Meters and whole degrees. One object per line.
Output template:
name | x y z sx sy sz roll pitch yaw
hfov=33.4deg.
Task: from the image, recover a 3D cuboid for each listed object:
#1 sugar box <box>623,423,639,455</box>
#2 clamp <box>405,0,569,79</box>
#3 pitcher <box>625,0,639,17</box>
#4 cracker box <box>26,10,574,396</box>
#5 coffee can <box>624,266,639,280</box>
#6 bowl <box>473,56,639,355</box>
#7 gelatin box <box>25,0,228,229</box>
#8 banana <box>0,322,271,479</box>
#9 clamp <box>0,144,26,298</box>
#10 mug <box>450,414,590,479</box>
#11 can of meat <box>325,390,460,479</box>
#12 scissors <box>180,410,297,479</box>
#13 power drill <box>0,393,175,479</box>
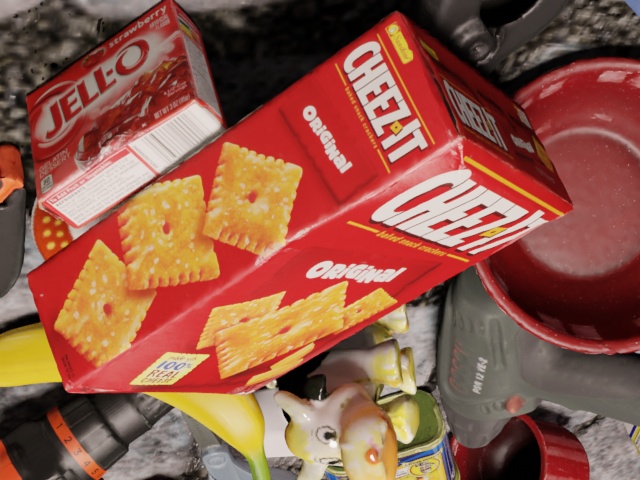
sugar box | 0.306 0.174 0.829 0.093 0.176 0.048 -10 138 -10
clamp | 0.073 -0.099 0.530 0.172 0.039 0.120 -40 149 26
pitcher | 0.195 -0.189 0.395 0.242 0.145 0.149 -19 139 -4
cracker box | -0.003 0.001 0.512 0.214 0.072 0.164 -32 159 21
coffee can | 0.251 0.017 0.683 0.103 0.103 0.140 -30 140 13
bowl | 0.156 -0.019 0.601 0.162 0.162 0.055 -19 -176 0
gelatin box | -0.090 -0.057 0.483 0.089 0.073 0.030 -30 139 14
banana | -0.112 0.081 0.618 0.198 0.069 0.037 19 178 8
clamp | -0.229 0.023 0.551 0.164 0.036 0.210 22 124 -37
mug | 0.153 0.184 0.861 0.117 0.093 0.081 -10 159 42
can of meat | 0.051 0.165 0.813 0.102 0.057 0.084 -18 139 -1
scissors | -0.050 0.144 0.711 0.096 0.016 0.202 -3 134 -7
power drill | -0.149 0.170 0.723 0.184 0.057 0.187 -35 144 -8
